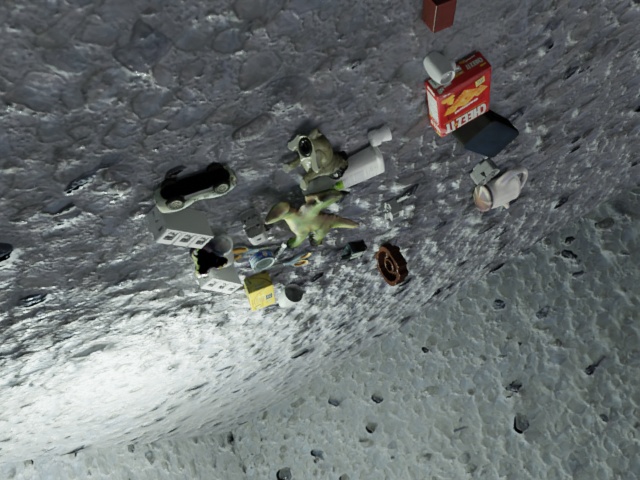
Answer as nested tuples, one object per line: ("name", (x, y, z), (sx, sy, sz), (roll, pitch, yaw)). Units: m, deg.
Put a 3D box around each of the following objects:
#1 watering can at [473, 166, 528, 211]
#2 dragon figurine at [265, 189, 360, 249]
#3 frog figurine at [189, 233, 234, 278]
("watering can", (0.743, -0.184, 2.134), (0.225, 0.106, 0.341), (-24, 154, -7))
("dragon figurine", (0.005, -0.077, 1.529), (0.412, 0.124, 0.239), (-9, 162, -34))
("frog figurine", (-0.312, 0.033, 1.536), (0.136, 0.122, 0.162), (-47, -175, 19))
